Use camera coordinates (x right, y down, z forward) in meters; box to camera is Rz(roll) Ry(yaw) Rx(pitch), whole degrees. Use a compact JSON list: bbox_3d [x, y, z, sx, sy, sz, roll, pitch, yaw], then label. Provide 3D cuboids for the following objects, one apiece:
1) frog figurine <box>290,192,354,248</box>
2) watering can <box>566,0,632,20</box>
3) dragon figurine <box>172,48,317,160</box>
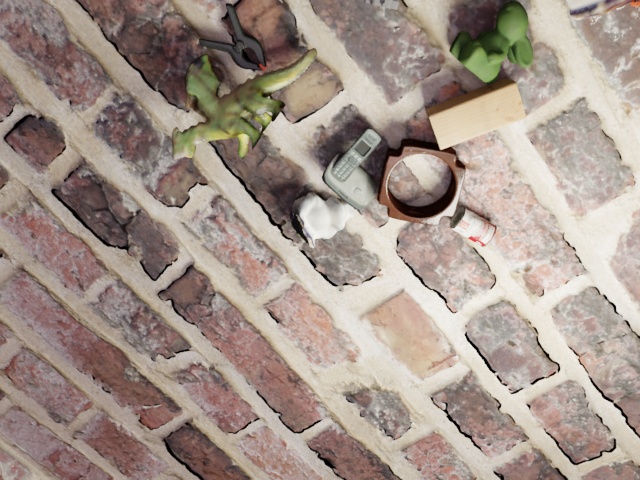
[{"bbox_3d":[0.004,-0.070,1.381,0.161,0.122,0.136,-34,101,-19],"label":"frog figurine"},{"bbox_3d":[0.620,-0.603,1.069,0.346,0.106,0.221,-21,111,14],"label":"watering can"},{"bbox_3d":[-0.213,-0.348,1.237,0.242,0.123,0.409,35,95,-10],"label":"dragon figurine"}]
